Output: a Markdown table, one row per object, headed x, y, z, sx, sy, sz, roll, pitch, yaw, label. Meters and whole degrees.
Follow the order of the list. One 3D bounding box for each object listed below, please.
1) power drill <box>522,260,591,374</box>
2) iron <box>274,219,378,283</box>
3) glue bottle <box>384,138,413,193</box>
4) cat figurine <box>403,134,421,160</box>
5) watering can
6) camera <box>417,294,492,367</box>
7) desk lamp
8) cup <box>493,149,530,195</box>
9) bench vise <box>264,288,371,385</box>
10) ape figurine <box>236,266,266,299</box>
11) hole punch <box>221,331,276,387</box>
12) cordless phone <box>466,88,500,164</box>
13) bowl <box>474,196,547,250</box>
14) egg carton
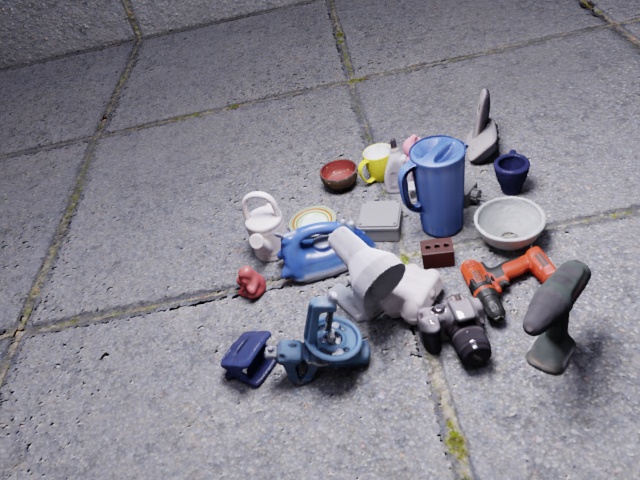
| x | y | z | sx | sy | sz | roll | pitch | yaw | label |
| --- | --- | --- | --- | --- | --- | --- | --- | --- | --- |
| 0.442 | 0.153 | 1.085 | 0.075 | 0.209 | 0.230 | 21 | 51 | 34 | power drill |
| 0.013 | 0.005 | 1.425 | 0.258 | 0.142 | 0.118 | -16 | 41 | -2 | iron |
| 0.212 | -0.208 | 1.586 | 0.078 | 0.173 | 0.037 | -3 | 42 | 13 | glue bottle |
| 0.263 | -0.247 | 1.659 | 0.067 | 0.118 | 0.128 | 17 | 49 | 31 | cat figurine |
| -0.142 | -0.040 | 1.479 | 0.101 | 0.194 | 0.172 | -18 | 41 | -4 | watering can |
| 0.283 | 0.188 | 1.174 | 0.143 | 0.101 | 0.136 | -14 | 41 | 0 | camera |
| 0.092 | 0.081 | 1.261 | 0.118 | 0.214 | 0.202 | -33 | 44 | -20 | desk lamp |
| 0.510 | -0.177 | 1.528 | 0.091 | 0.095 | 0.118 | 2 | 43 | 18 | cup |
| -0.009 | 0.202 | 1.149 | 0.207 | 0.220 | 0.121 | -24 | 42 | -11 | bench vise |
| -0.175 | 0.100 | 1.409 | 0.076 | 0.092 | 0.077 | -18 | 41 | -5 | ape figurine |
| -0.158 | 0.247 | 1.238 | 0.100 | 0.091 | 0.109 | 13 | 48 | 28 | hole punch |
| 0.466 | -0.325 | 1.639 | 0.094 | 0.185 | 0.147 | -5 | 41 | 10 | cordless phone |
| 0.459 | -0.028 | 1.389 | 0.167 | 0.075 | 0.167 | -8 | 41 | 7 | bowl |
| 0.211 | 0.121 | 1.294 | 0.107 | 0.069 | 0.150 | 16 | 49 | 30 | egg carton |
